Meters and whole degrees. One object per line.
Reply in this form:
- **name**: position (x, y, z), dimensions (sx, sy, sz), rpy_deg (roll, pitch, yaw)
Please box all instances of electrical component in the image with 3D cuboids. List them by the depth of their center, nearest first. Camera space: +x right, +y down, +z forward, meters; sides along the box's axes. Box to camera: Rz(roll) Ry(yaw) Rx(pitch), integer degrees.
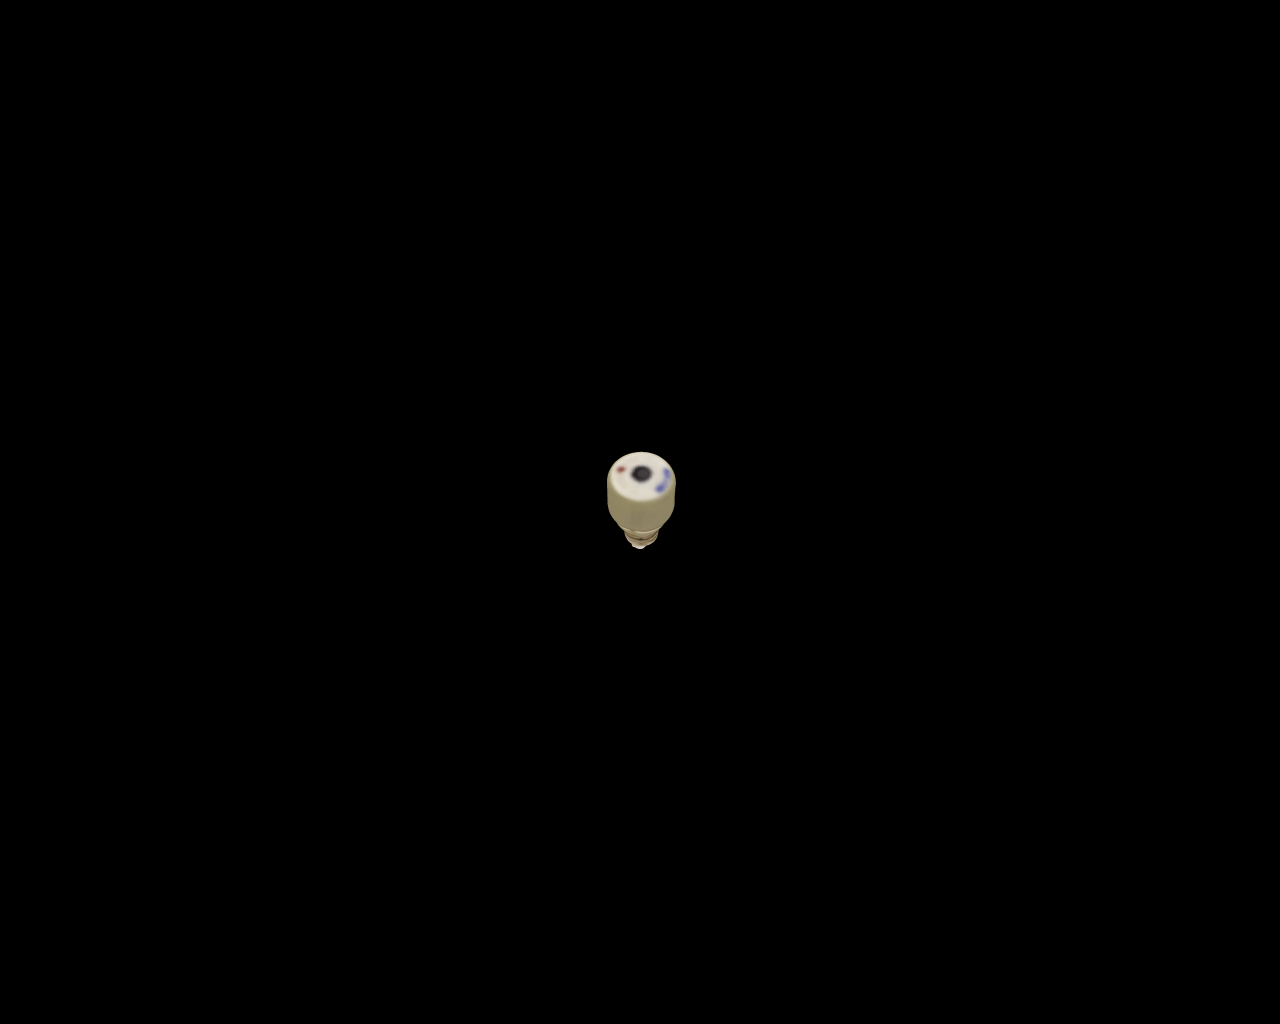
- **electrical component**: position (0.001, -0.003, 0.650), dimensions (0.040, 0.040, 0.078), rpy_deg (0, -36, 0)
